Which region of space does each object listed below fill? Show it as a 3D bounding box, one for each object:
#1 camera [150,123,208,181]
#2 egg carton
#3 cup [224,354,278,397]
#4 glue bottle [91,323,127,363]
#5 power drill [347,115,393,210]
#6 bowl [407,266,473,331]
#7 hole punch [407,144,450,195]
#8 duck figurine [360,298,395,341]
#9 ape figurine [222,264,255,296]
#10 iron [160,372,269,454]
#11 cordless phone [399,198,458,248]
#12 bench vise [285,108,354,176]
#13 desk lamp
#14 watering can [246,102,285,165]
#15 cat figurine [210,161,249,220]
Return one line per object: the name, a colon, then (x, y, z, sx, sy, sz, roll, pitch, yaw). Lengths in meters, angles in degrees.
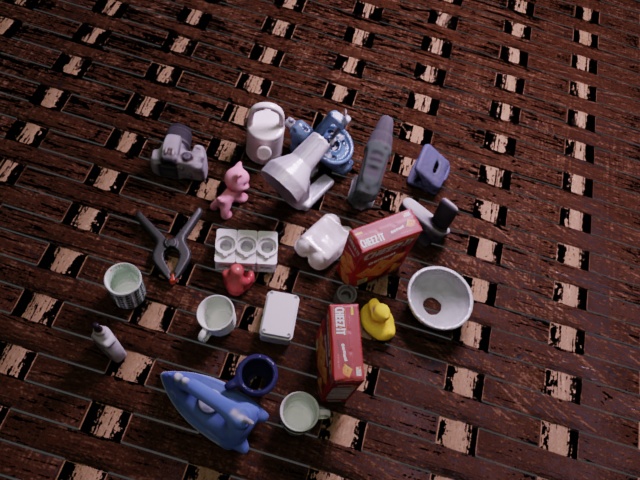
camera: (-0.362, -0.240, 1.501, 0.143, 0.101, 0.137, 7, 63, -5)
egg carton: (0.013, 0.005, 1.454, 0.107, 0.069, 0.150, 41, 65, 12)
cup: (-0.152, 0.312, 1.261, 0.118, 0.095, 0.091, -18, 68, -17)
glue bottle: (-0.459, 0.209, 1.222, 0.078, 0.173, 0.037, 39, 65, 12)
power drill: (0.131, -0.180, 1.486, 0.075, 0.208, 0.230, 15, 62, 0)
bowl: (0.289, 0.154, 1.419, 0.167, 0.075, 0.167, 4, 63, -7)
hole punch: (0.309, -0.198, 1.588, 0.101, 0.091, 0.109, 24, 63, 4)
duck figurine: (0.145, 0.187, 1.374, 0.078, 0.086, 0.104, -25, 70, -19)
ape figurine: (-0.198, 0.087, 1.368, 0.078, 0.092, 0.076, 22, 63, 3)
iron: (-0.238, 0.338, 1.209, 0.258, 0.141, 0.119, 30, 63, 7)
cordless phone: (0.282, -0.076, 1.470, 0.147, 0.185, 0.094, 38, 65, 11)
bench vise: (0.000, -0.271, 1.505, 0.207, 0.220, 0.121, 14, 62, -1)
desk lamp: (-0.051, -0.166, 1.448, 0.118, 0.213, 0.203, 38, 65, 11)
watering can: (-0.141, -0.286, 1.505, 0.101, 0.194, 0.172, -16, 67, -16)
cat figurine: (-0.225, -0.132, 1.459, 0.067, 0.118, 0.128, 33, 64, 9)
